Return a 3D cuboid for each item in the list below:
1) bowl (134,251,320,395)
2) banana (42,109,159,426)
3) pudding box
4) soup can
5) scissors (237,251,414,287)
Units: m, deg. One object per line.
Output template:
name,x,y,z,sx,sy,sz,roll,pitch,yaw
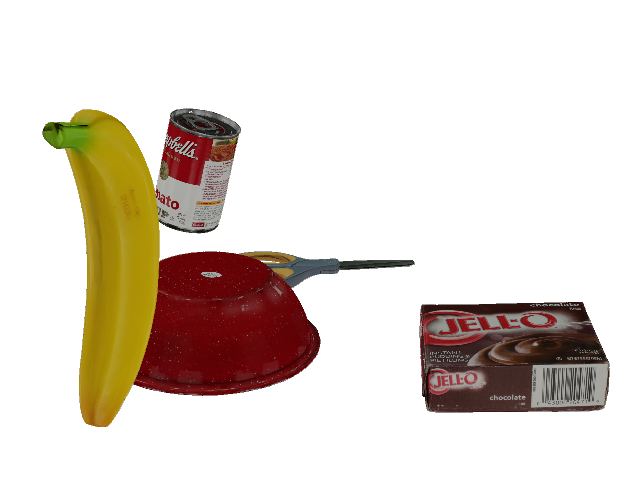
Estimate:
bowl,-0.079,0.049,0.764,0.162,0.055,0.162,1,20,-1
banana,-0.109,0.008,0.540,0.037,0.198,0.069,22,43,24
pudding box,0.121,0.073,0.689,0.113,0.039,0.090,1,22,3
soup can,-0.120,-0.067,1.020,0.068,0.102,0.068,13,24,-6
scissors,0.001,0.035,1.167,0.202,0.016,0.096,4,23,5
